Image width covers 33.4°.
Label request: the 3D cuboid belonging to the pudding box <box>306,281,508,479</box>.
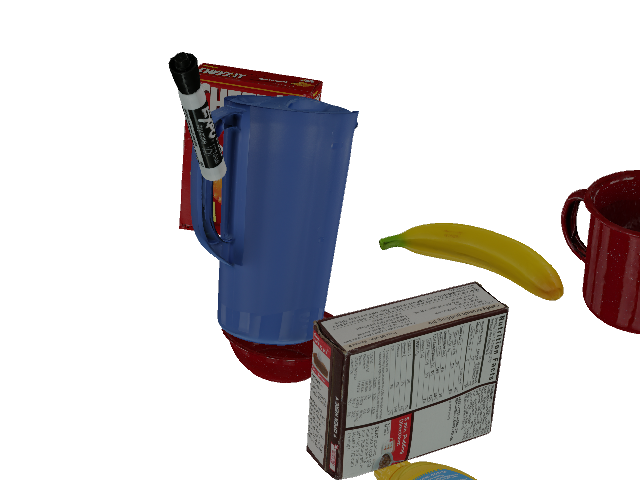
[{"bbox_3d":[0.049,0.079,0.609,0.113,0.090,0.039,-13,30,-28],"label":"pudding box"}]

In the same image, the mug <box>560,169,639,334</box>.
[{"bbox_3d":[0.212,0.005,0.722,0.093,0.081,0.117,-28,40,-35],"label":"mug"}]

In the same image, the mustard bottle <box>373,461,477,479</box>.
[{"bbox_3d":[0.110,0.240,0.919,0.096,0.058,0.192,-18,27,-30],"label":"mustard bottle"}]

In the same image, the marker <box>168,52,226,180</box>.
[{"bbox_3d":[-0.084,-0.085,0.736,0.020,0.020,0.121,0,-34,7],"label":"marker"}]

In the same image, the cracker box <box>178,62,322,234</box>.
[{"bbox_3d":[-0.093,-0.109,1.386,0.164,0.214,0.072,10,23,7],"label":"cracker box"}]

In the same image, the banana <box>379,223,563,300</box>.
[{"bbox_3d":[0.155,0.017,1.030,0.198,0.037,0.069,15,42,36],"label":"banana"}]

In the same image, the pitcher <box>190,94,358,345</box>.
[{"bbox_3d":[-0.049,-0.023,1.066,0.149,0.243,0.145,7,12,4],"label":"pitcher"}]

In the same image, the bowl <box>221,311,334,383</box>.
[{"bbox_3d":[-0.047,0.136,1.363,0.162,0.055,0.162,5,22,-2],"label":"bowl"}]
